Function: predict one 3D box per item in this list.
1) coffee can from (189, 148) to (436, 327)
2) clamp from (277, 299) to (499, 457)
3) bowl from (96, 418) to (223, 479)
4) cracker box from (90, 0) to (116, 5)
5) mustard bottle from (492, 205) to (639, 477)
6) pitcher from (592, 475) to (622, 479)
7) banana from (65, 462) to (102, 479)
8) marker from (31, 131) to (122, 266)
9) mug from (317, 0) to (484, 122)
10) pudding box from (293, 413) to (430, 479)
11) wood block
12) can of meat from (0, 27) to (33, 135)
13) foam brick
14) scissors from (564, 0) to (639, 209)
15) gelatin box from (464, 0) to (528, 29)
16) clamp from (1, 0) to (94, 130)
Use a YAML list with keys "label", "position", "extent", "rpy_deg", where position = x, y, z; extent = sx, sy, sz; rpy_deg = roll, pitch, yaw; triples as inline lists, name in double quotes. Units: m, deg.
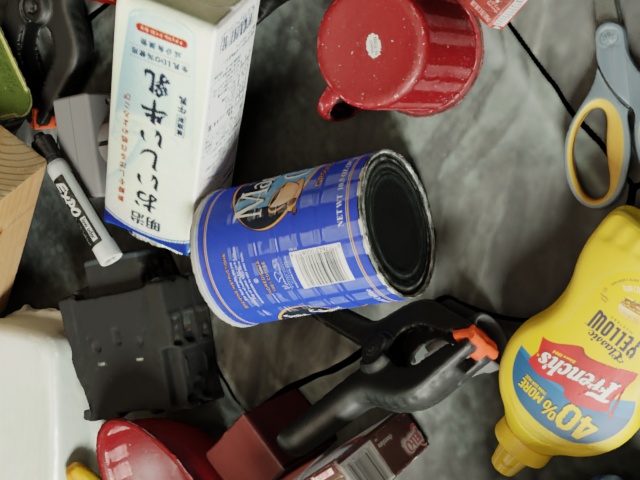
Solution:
- label: "coffee can"
  position: [-0.005, 0.001, 0.743]
  extent: [0.141, 0.102, 0.103]
  rpy_deg: [-12, 90, 31]
- label: "clamp"
  position: [0.042, 0.075, 0.730]
  extent: [0.172, 0.039, 0.120]
  rpy_deg: [-23, 50, 32]
- label: "bowl"
  position: [-0.106, 0.198, 0.837]
  extent: [0.162, 0.055, 0.162]
  rpy_deg: [28, 133, 35]
- label: "cracker box"
  position: [-0.188, -0.298, 0.802]
  extent: [0.164, 0.072, 0.214]
  rpy_deg: [17, 87, 28]
- label: "mustard bottle"
  position: [0.170, 0.079, 0.675]
  extent: [0.096, 0.058, 0.192]
  rpy_deg: [39, 114, 14]
- label: "pitcher"
  position: [0.216, 0.263, 0.641]
  extent: [0.243, 0.148, 0.145]
  rpy_deg: [56, 134, 17]
- label: "banana"
  position: [-0.157, 0.276, 0.892]
  extent: [0.037, 0.069, 0.198]
  rpy_deg: [-27, 74, -3]
- label: "marker"
  position: [-0.193, -0.034, 0.842]
  extent: [0.020, 0.020, 0.121]
  rpy_deg: [-38, 78, 29]
- label: "mug"
  position: [0.042, -0.120, 0.712]
  extent: [0.117, 0.081, 0.093]
  rpy_deg: [-39, 76, 28]
- label: "pudding box"
  position: [0.015, 0.168, 0.746]
  extent: [0.090, 0.113, 0.039]
  rpy_deg: [-38, 80, 29]
- label: "wood block"
  position: [-0.303, -0.001, 0.879]
  extent: [0.090, 0.090, 0.206]
  rpy_deg: [36, 136, 4]
- label: "can of meat"
  position: [-0.289, -0.126, 0.894]
  extent: [0.084, 0.057, 0.102]
  rpy_deg: [-34, 80, 52]
- label: "foam brick"
  position: [-0.036, 0.154, 0.796]
  extent: [0.051, 0.078, 0.053]
  rpy_deg: [49, 117, 14]
- label: "scissors"
  position: [0.198, -0.116, 0.658]
  extent: [0.096, 0.016, 0.202]
  rpy_deg: [11, 102, 27]
- label: "gelatin box"
  position: [0.110, -0.194, 0.692]
  extent: [0.073, 0.030, 0.089]
  rpy_deg: [-47, 73, 26]
- label: "clamp"
  position: [-0.220, -0.198, 0.884]
  extent: [0.165, 0.036, 0.210]
  rpy_deg: [3, 100, 30]
